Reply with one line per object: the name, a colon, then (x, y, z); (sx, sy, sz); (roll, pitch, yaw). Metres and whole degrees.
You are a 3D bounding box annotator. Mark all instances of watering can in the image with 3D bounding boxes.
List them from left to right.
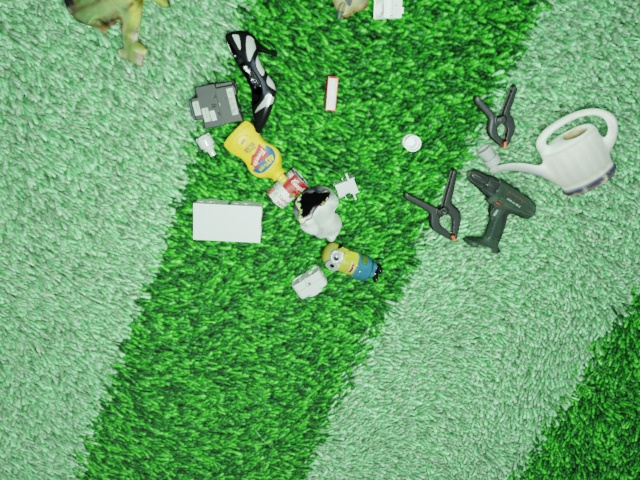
watering can: (0.670, -0.216, 1.437); (0.345, 0.222, 0.106); (-32, 15, 16)

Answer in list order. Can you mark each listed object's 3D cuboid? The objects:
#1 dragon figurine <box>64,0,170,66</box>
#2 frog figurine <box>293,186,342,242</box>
dragon figurine: (-0.532, -0.626, 1.263); (0.241, 0.406, 0.124); (-28, 14, 14)
frog figurine: (0.004, -0.073, 1.457); (0.124, 0.138, 0.157); (26, -10, 36)
